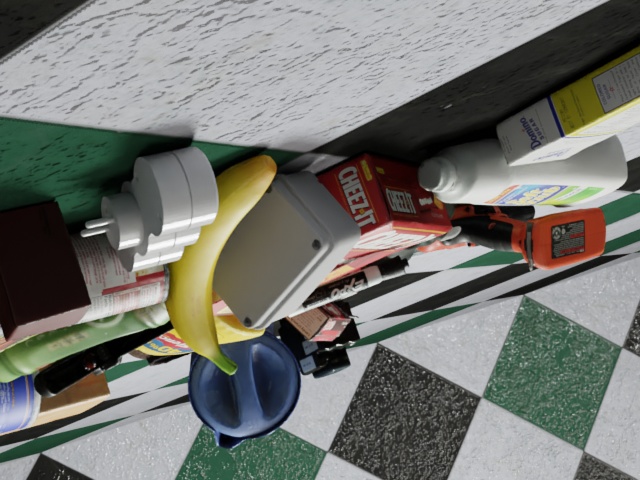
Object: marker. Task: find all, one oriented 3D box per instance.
[{"bbox_3d":[0.025,0.042,0.980,0.121,0.020,0.020,-20,170,-3],"label":"marker"}]

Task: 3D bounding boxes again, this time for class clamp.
[{"bbox_3d":[-0.207,0.107,1.053,0.164,0.036,0.210,-28,-179,-17],"label":"clamp"}]

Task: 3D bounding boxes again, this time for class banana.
[{"bbox_3d":[-0.082,0.015,0.810,0.069,0.037,0.198,9,123,-5],"label":"banana"}]

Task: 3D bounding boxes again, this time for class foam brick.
[{"bbox_3d":[-0.192,0.022,0.712,0.052,0.078,0.051,-14,167,-27],"label":"foam brick"}]

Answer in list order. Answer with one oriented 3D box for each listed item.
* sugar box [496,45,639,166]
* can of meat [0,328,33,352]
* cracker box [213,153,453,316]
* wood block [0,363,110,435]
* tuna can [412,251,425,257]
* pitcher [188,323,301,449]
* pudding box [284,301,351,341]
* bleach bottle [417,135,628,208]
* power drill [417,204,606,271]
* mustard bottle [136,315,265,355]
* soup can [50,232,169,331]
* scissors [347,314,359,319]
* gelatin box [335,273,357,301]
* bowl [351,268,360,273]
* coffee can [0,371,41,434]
[{"bbox_3d":[0.240,-0.116,0.885,0.093,0.048,0.177,-10,170,-43],"label":"sugar box"},{"bbox_3d":[-0.270,0.061,0.841,0.102,0.057,0.083,-24,172,27],"label":"can of meat"},{"bbox_3d":[-0.006,0.001,0.968,0.214,0.072,0.164,-24,170,23],"label":"cracker box"},{"bbox_3d":[-0.341,0.158,1.130,0.205,0.091,0.090,-10,166,-41],"label":"wood block"},{"bbox_3d":[0.131,-0.008,1.286,0.086,0.034,0.086,-18,170,-4],"label":"tuna can"},{"bbox_3d":[-0.101,0.149,1.354,0.149,0.145,0.243,-31,-171,-5],"label":"pitcher"},{"bbox_3d":[-0.027,0.058,1.121,0.039,0.113,0.090,-51,165,5],"label":"pudding box"},{"bbox_3d":[0.181,-0.064,1.007,0.250,0.068,0.103,-6,169,-42],"label":"bleach bottle"},{"bbox_3d":[0.219,-0.013,1.181,0.184,0.057,0.188,-13,-168,-34],"label":"power drill"},{"bbox_3d":[-0.149,0.083,1.115,0.096,0.058,0.192,31,147,-35],"label":"mustard bottle"},{"bbox_3d":[-0.173,0.026,0.800,0.102,0.068,0.069,-14,169,-26],"label":"soup can"},{"bbox_3d":[-0.056,0.066,1.186,0.202,0.016,0.096,3,158,2],"label":"scissors"},{"bbox_3d":[0.010,0.022,1.109,0.030,0.073,0.089,-21,169,6],"label":"gelatin box"},{"bbox_3d":[0.002,0.041,1.249,0.162,0.055,0.162,-18,170,-3],"label":"bowl"},{"bbox_3d":[-0.348,0.143,0.997,0.140,0.103,0.103,-10,167,-41],"label":"coffee can"}]
